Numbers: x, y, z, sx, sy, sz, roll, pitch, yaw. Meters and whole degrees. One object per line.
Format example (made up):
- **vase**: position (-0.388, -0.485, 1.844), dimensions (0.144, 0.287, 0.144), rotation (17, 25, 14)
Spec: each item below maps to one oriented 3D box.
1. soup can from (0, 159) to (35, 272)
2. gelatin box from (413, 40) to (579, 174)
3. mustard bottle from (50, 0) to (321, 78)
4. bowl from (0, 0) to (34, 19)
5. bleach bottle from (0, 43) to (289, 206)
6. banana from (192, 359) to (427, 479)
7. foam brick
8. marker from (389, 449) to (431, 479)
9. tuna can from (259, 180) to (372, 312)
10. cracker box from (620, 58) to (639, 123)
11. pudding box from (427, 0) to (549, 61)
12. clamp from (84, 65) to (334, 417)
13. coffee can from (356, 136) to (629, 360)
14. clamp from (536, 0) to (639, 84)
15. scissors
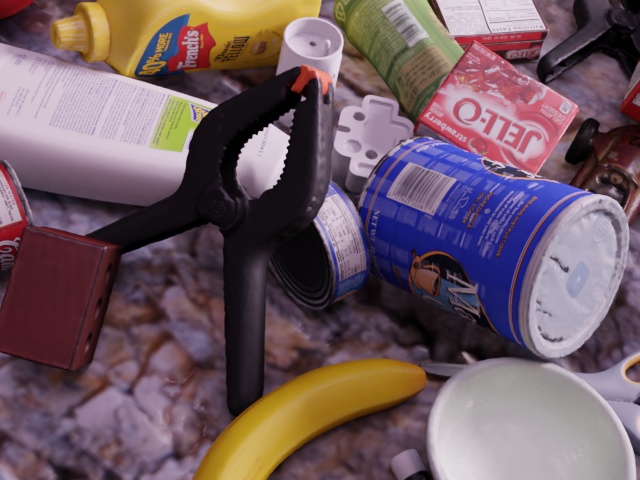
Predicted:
- **soup can**: position (-0.235, -0.003, 0.667), dimensions (0.102, 0.068, 0.068), rotation (-21, 59, -23)
- **gelatin box**: position (0.121, -0.083, 0.736), dimensions (0.089, 0.030, 0.073), rotation (34, 77, 5)
- **mustard bottle**: position (-0.100, -0.156, 0.772), dimensions (0.191, 0.096, 0.058), rotation (-11, 72, -30)
- **bowl**: position (-0.274, -0.219, 0.832), dimensions (0.162, 0.055, 0.162), rotation (5, 52, -7)
- **bleach bottle**: position (-0.121, -0.062, 0.737), dimensions (0.251, 0.068, 0.102), rotation (14, 51, -2)
- **banana**: position (-0.017, 0.122, 0.635), dimensions (0.069, 0.037, 0.197), rotation (47, 59, 1)
- **foam brick**: position (-0.157, 0.034, 0.640), dimensions (0.051, 0.053, 0.078), rotation (16, 90, 0)
- **marker**: position (0.075, 0.177, 0.617), dimensions (0.020, 0.020, 0.121), rotation (-16, 58, -21)
- **tuna can**: position (-0.005, 0.001, 0.695), dimensions (0.033, 0.086, 0.086), rotation (-24, 61, -28)
- **cracker box**: position (0.361, -0.117, 0.840), dimensions (0.213, 0.072, 0.164), rotation (31, 54, 0)
- **pudding box**: position (0.131, -0.199, 0.902), dimensions (0.090, 0.039, 0.113), rotation (-5, 56, -14)
- **clamp**: position (-0.050, -0.008, 0.653), dimensions (0.165, 0.210, 0.036), rotation (44, 15, 15)
- **coffee can**: position (0.106, 0.001, 0.672), dimensions (0.102, 0.103, 0.141), rotation (-35, 41, -30)
- **clamp**: position (0.240, -0.174, 0.901), dimensions (0.120, 0.039, 0.171), rotation (16, 52, -11)
- **scissors**: position (0.170, 0.111, 0.687), dimensions (0.201, 0.016, 0.096), rotation (-4, 54, -13)
